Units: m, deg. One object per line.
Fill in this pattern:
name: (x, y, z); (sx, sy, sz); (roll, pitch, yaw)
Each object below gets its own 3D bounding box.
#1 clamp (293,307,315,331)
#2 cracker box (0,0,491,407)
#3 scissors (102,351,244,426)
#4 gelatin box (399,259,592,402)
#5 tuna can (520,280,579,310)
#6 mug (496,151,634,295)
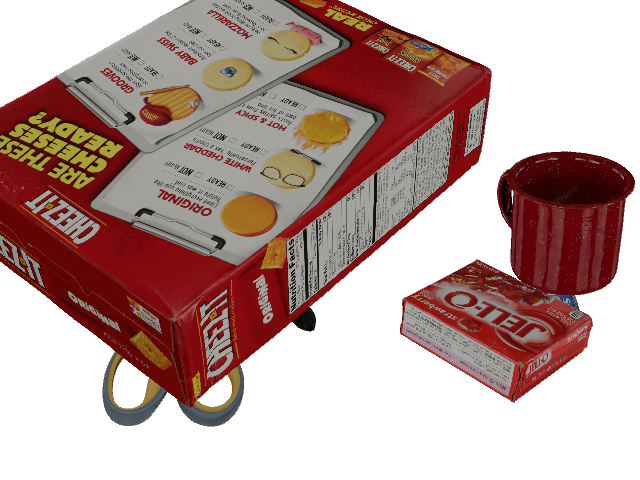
clamp: (-0.076, 0.013, 1.015); (0.036, 0.210, 0.164); (-8, 0, 43)
cracker box: (-0.045, -0.041, 0.525); (0.164, 0.072, 0.213); (31, 54, 29)
scissors: (-0.075, 0.046, 0.711); (0.096, 0.201, 0.016); (20, -42, 8)
gelatin box: (0.104, 0.051, 0.638); (0.073, 0.030, 0.089); (-24, 40, -39)
tuna can: (0.254, 0.073, 1.184); (0.033, 0.086, 0.086); (-17, 3, -9)
mug: (0.179, -0.016, 0.819); (0.093, 0.081, 0.117); (-23, 36, -31)
